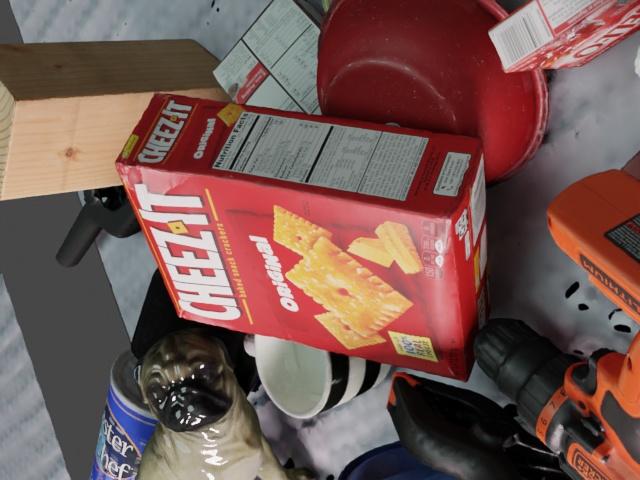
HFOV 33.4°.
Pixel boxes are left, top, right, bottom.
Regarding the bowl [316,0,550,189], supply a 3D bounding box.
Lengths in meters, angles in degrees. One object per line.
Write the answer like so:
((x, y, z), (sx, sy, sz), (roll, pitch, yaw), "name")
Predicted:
((0.056, -0.083, 0.660), (0.162, 0.055, 0.162), (21, 136, 22), "bowl")

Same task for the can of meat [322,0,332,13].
((0.051, -0.161, 0.701), (0.084, 0.057, 0.102), (-17, 86, 47), "can of meat")

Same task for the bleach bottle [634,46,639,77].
((0.252, -0.054, 0.481), (0.251, 0.068, 0.102), (37, 104, 45), "bleach bottle")

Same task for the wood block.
((-0.176, -0.102, 0.864), (0.090, 0.205, 0.091), (43, 128, 35), "wood block")

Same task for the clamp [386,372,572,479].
((0.115, 0.130, 0.648), (0.172, 0.120, 0.039), (39, 117, 44), "clamp")

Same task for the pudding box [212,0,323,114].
((-0.017, -0.116, 0.782), (0.090, 0.039, 0.114), (-47, 62, 15), "pudding box")

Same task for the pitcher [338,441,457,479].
((0.075, 0.263, 0.707), (0.149, 0.144, 0.243), (9, 108, 45), "pitcher")

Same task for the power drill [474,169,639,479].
((0.151, 0.057, 0.561), (0.185, 0.057, 0.188), (42, 152, 37), "power drill")

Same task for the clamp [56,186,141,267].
((-0.217, -0.041, 1.058), (0.210, 0.036, 0.164), (13, 109, 48), "clamp")

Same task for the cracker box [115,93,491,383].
((-0.004, 0.001, 0.674), (0.214, 0.072, 0.164), (10, 142, 19), "cracker box")

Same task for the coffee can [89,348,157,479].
((-0.151, 0.180, 0.980), (0.103, 0.102, 0.140), (42, 128, 36), "coffee can")

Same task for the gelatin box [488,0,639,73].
((0.149, -0.124, 0.581), (0.089, 0.073, 0.030), (-31, 76, 48), "gelatin box")

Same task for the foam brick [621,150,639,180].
((0.186, -0.015, 0.579), (0.053, 0.051, 0.078), (60, 137, 23), "foam brick")
